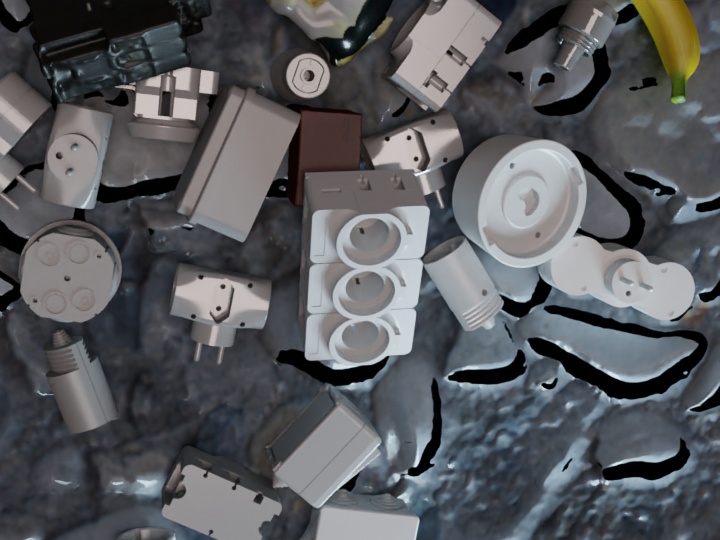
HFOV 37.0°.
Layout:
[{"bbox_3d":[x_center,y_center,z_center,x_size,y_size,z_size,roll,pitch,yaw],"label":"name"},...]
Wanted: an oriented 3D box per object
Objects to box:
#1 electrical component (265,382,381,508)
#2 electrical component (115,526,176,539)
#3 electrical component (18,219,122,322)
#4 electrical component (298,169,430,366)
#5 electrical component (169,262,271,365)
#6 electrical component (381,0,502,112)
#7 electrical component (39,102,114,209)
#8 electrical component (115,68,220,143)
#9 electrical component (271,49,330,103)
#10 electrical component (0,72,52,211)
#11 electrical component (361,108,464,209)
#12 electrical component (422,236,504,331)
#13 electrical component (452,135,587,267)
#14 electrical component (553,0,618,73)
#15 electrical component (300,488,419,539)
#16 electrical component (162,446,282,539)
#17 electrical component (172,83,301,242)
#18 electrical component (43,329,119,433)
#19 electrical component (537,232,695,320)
[{"bbox_3d":[-0.034,0.155,0.916,0.061,0.062,0.096,44,90,-15],"label":"electrical component"},{"bbox_3d":[-0.181,0.248,0.909,0.055,0.055,0.047,-3,97,-11],"label":"electrical component"},{"bbox_3d":[-0.231,0.002,0.855,0.080,0.051,0.080,-2,100,-11],"label":"electrical component"},{"bbox_3d":[0.000,0.000,0.863,0.089,0.061,0.150,-3,128,-11],"label":"electrical component"},{"bbox_3d":[-0.119,0.039,0.887,0.077,0.043,0.079,10,98,-13],"label":"electrical component"},{"bbox_3d":[0.062,-0.183,0.879,0.056,0.050,0.089,35,92,-15],"label":"electrical component"},{"bbox_3d":[-0.219,-0.087,0.826,0.043,0.079,0.077,12,98,-13],"label":"electrical component"},{"bbox_3d":[-0.152,-0.130,0.843,0.078,0.058,0.057,5,96,-12],"label":"electrical component"},{"bbox_3d":[-0.045,-0.154,0.855,0.044,0.065,0.044,-2,101,-11],"label":"electrical component"},{"bbox_3d":[-0.285,-0.078,0.829,0.074,0.052,0.138,43,90,-15],"label":"electrical component"},{"bbox_3d":[0.048,-0.085,0.897,0.077,0.043,0.079,-21,103,-7],"label":"electrical component"},{"bbox_3d":[0.092,0.016,0.924,0.043,0.043,0.081,-34,104,-3],"label":"electrical component"},{"bbox_3d":[0.129,-0.062,0.904,0.108,0.060,0.108,-9,111,-25],"label":"electrical component"},{"bbox_3d":[0.185,-0.197,0.904,0.043,0.043,0.062,28,95,-14],"label":"electrical component"},{"bbox_3d":[-0.003,0.244,0.945,0.100,0.048,0.099,9,98,-12],"label":"electrical component"},{"bbox_3d":[-0.118,0.192,0.909,0.089,0.056,0.050,27,94,-14],"label":"electrical component"},{"bbox_3d":[-0.100,-0.087,0.851,0.057,0.078,0.113,24,95,-17],"label":"electrical component"},{"bbox_3d":[-0.231,0.087,0.874,0.043,0.043,0.081,-20,103,-7],"label":"electrical component"},{"bbox_3d":[0.229,0.007,0.934,0.138,0.074,0.052,15,97,-13],"label":"electrical component"}]
